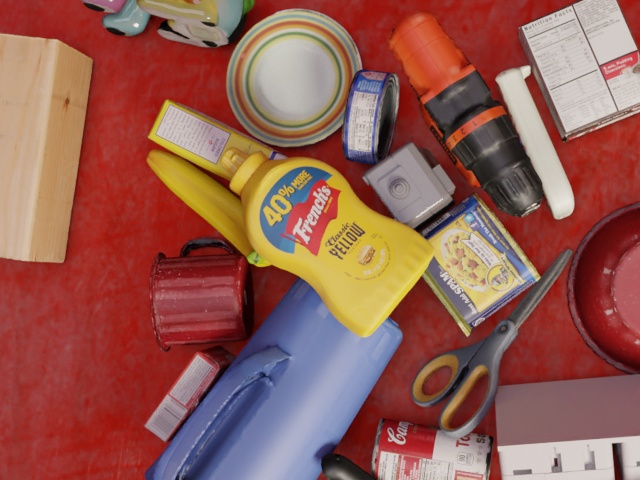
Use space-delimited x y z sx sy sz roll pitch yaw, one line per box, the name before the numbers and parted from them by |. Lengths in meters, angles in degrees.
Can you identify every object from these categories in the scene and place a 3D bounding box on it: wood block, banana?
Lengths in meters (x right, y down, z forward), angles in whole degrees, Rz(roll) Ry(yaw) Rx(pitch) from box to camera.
wood block | -0.289 -0.086 1.028 0.090 0.090 0.206 8 89 11
banana | -0.090 -0.027 0.989 0.037 0.069 0.198 -49 50 -2

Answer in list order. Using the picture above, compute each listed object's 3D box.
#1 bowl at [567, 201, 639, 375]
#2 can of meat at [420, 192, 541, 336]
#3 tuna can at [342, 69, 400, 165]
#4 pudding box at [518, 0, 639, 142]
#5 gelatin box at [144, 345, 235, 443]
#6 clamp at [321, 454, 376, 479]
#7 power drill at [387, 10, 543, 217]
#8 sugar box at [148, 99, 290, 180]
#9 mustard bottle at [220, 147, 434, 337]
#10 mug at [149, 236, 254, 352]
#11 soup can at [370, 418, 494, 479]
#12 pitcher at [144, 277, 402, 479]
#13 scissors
bowl | 0.298 0.043 0.926 0.162 0.055 0.162 -1 87 11
can of meat | 0.134 0.020 0.954 0.084 0.057 0.102 -37 91 5
tuna can | 0.046 -0.111 0.966 0.034 0.086 0.086 10 89 13
pudding box | 0.239 -0.157 0.955 0.090 0.039 0.113 -22 82 10
gelatin box | -0.117 0.143 0.993 0.030 0.073 0.089 37 94 9
clamp | 0.083 0.256 0.934 0.210 0.036 0.165 8 132 6
power drill | 0.129 -0.094 0.898 0.057 0.187 0.184 -31 81 6
sugar box | -0.062 -0.069 0.982 0.176 0.093 0.048 29 94 11
mustard bottle | -0.006 -0.013 0.889 0.192 0.058 0.096 39 76 9
mug | -0.107 0.046 0.995 0.081 0.093 0.117 -4 50 5
soup can | 0.100 0.200 0.951 0.102 0.068 0.068 7 89 11
pitcher | -0.039 0.147 0.936 0.145 0.149 0.243 35 87 -12
scissors | 0.150 0.086 0.967 0.096 0.016 0.201 8 60 47
